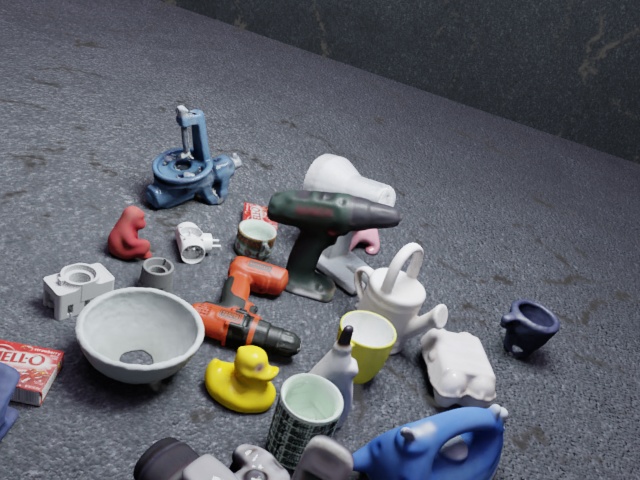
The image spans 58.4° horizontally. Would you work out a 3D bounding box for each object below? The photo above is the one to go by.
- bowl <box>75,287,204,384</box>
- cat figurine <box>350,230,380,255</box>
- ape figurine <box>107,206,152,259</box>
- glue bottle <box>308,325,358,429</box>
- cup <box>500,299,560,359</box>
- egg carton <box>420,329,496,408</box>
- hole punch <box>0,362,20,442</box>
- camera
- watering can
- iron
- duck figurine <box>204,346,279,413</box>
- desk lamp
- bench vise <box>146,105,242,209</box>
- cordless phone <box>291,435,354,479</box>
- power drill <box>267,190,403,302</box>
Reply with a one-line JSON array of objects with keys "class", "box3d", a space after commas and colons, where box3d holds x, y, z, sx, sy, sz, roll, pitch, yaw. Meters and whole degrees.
[{"class": "bowl", "box3d": [-0.249, 0.143, 0.792, 0.167, 0.075, 0.167, 13, 30, -8]}, {"class": "cat figurine", "box3d": [0.079, -0.035, 1.224, 0.128, 0.118, 0.067, 3, 33, -24]}, {"class": "ape figurine", "box3d": [-0.328, -0.016, 0.999, 0.076, 0.092, 0.077, 4, 32, -22]}, {"class": "glue bottle", "box3d": [0.017, 0.182, 0.770, 0.078, 0.173, 0.037, 10, 30, -13]}, {"class": "cup", "box3d": [0.370, 0.172, 1.057, 0.118, 0.095, 0.091, 2, 33, -25]}, {"class": "egg carton", "box3d": [0.222, 0.209, 0.941, 0.107, 0.069, 0.150, 11, 30, -11]}, {"class": "hole punch", "box3d": [-0.395, 0.186, 0.625, 0.108, 0.091, 0.101, 16, 30, -3]}, {"class": "camera", "box3d": [-0.124, 0.267, 0.625, 0.136, 0.101, 0.143, 34, 33, 26]}, {"class": "watering can", "box3d": [0.133, 0.093, 0.960, 0.172, 0.194, 0.101, 23, 30, 10]}, {"class": "iron", "box3d": [0.172, 0.266, 0.745, 0.259, 0.141, 0.118, -5, 36, -34]}, {"class": "duck figurine", "box3d": [-0.105, 0.182, 0.793, 0.104, 0.086, 0.077, 20, 30, 4]}, {"class": "desk lamp", "box3d": [0.055, -0.040, 1.122, 0.202, 0.213, 0.118, 37, 35, 30]}, {"class": "bench vise", "box3d": [-0.256, -0.179, 1.181, 0.121, 0.220, 0.208, 28, 31, 18]}, {"class": "cordless phone", "box3d": [0.019, 0.291, 0.576, 0.147, 0.185, 0.094, 23, 30, 10]}, {"class": "power drill", "box3d": [0.009, 0.004, 1.030, 0.229, 0.208, 0.075, 16, 30, -3]}]
